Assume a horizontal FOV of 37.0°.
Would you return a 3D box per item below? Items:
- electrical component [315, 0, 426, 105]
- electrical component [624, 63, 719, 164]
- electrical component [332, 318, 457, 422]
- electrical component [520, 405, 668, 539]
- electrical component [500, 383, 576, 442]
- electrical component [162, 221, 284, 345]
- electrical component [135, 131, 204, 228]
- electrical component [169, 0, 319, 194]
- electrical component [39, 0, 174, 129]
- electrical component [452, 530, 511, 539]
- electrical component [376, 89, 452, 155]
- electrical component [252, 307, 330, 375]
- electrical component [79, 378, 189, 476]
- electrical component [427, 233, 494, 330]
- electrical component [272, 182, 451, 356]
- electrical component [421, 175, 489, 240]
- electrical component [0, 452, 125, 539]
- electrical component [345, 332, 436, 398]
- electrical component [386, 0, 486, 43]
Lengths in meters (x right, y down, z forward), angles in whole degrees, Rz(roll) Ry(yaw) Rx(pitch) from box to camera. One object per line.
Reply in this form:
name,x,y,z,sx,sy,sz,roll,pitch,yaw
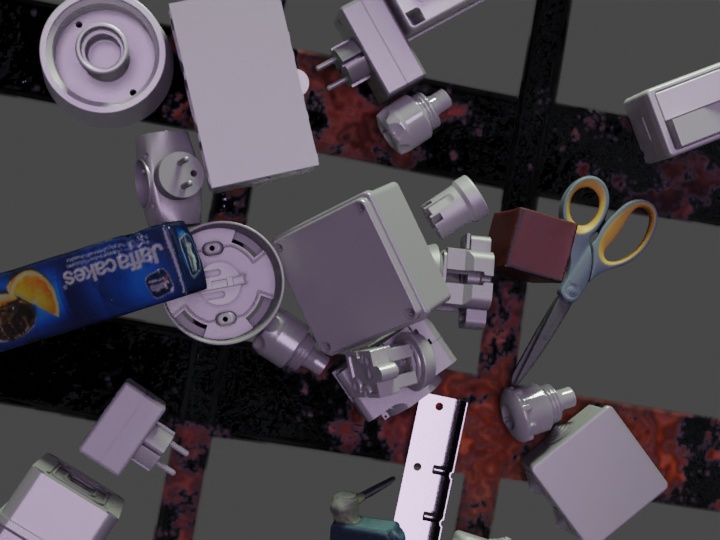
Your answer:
electrical component,0.000,-0.178,0.904,0.076,0.047,0.083,-30,93,-7
electrical component,0.292,-0.139,0.937,0.096,0.061,0.061,-21,92,-8
electrical component,0.030,0.084,0.900,0.089,0.050,0.055,-35,92,-7
electrical component,0.198,0.174,0.922,0.100,0.048,0.099,-37,94,-7
electrical component,0.154,0.117,0.921,0.062,0.048,0.048,-16,91,-15
electrical component,-0.113,0.011,0.874,0.099,0.064,0.099,0,89,-8
electrical component,-0.150,-0.074,0.865,0.044,0.079,0.077,-8,90,-26
electrical component,-0.096,-0.146,0.882,0.089,0.062,0.150,-13,91,-8
electrical component,-0.206,-0.172,0.868,0.108,0.060,0.108,0,89,-8
electrical component,0.111,0.275,0.907,0.100,0.048,0.099,19,86,-7
electrical component,0.048,-0.130,0.911,0.062,0.043,0.043,-34,93,-9
electrical component,-0.055,0.063,0.892,0.062,0.043,0.043,35,84,-7
electrical component,-0.176,0.137,0.872,0.077,0.047,0.065,35,83,-7
electrical component,0.077,0.008,0.905,0.057,0.058,0.078,6,81,-9
electrical component,0.000,0.000,0.868,0.109,0.056,0.108,-24,93,36
electrical component,0.080,-0.052,0.916,0.046,0.040,0.040,-32,93,-2
electrical component,-0.231,0.189,0.829,0.078,0.113,0.057,34,81,-6
electrical component,0.026,0.076,0.844,0.055,0.066,0.048,-12,90,-27
electrical component,0.058,-0.266,0.909,0.109,0.056,0.108,-30,93,-8
